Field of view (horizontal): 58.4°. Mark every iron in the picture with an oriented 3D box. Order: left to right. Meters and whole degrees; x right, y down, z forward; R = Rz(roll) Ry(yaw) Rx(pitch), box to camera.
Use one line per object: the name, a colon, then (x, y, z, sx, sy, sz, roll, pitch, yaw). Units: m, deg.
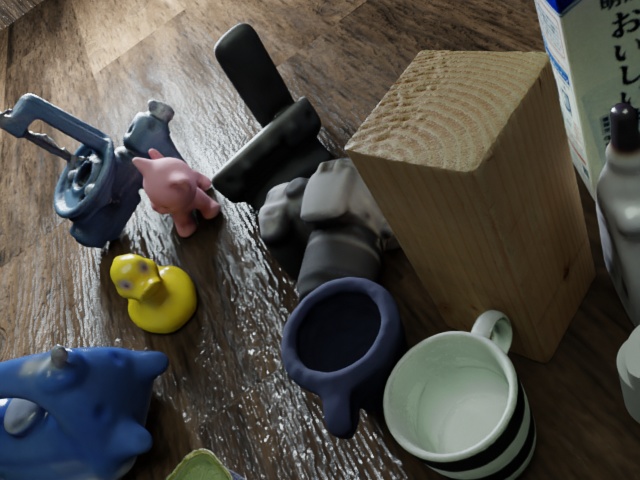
iron: (-0.276, 0.159, 0.533, 0.257, 0.142, 0.118, -18, 45, 19)

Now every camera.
camera: (0.005, 0.002, 0.522, 0.142, 0.101, 0.137, -8, 49, 28)

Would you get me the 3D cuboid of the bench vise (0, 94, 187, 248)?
bench vise: (-0.296, -0.123, 0.744, 0.121, 0.220, 0.208, 9, 58, 38)

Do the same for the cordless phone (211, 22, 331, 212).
cordless phone: (-0.084, -0.133, 0.640, 0.148, 0.186, 0.093, -45, 43, -10)

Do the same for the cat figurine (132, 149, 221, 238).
cat figurine: (-0.180, -0.070, 0.696, 0.067, 0.118, 0.127, -36, 42, 0)

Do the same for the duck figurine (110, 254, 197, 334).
duck figurine: (-0.191, 0.047, 0.621, 0.077, 0.086, 0.104, -48, 43, -13)

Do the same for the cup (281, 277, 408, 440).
cup: (0.030, 0.099, 0.422, 0.091, 0.095, 0.117, -17, 45, 20)

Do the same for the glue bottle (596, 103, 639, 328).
glue bottle: (0.197, -0.017, 0.358, 0.037, 0.174, 0.078, -17, 45, 20)
